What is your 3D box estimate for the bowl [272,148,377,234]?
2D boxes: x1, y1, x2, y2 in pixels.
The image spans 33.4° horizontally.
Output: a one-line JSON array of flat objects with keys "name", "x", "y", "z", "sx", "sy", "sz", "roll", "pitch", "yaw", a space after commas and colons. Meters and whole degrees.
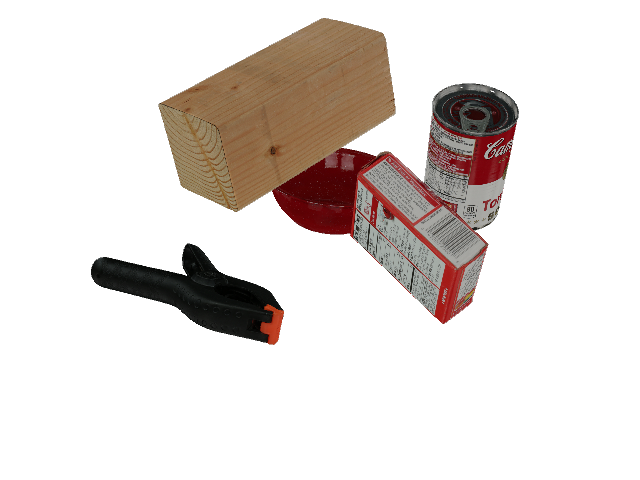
[{"name": "bowl", "x": 0.013, "y": -0.051, "z": 1.209, "sx": 0.162, "sy": 0.055, "sz": 0.162, "roll": 5, "pitch": 27, "yaw": -3}]

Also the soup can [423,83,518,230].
[{"name": "soup can", "x": 0.119, "y": -0.066, "z": 0.868, "sx": 0.068, "sy": 0.102, "sz": 0.068, "roll": 2, "pitch": 42, "yaw": -2}]

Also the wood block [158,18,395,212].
[{"name": "wood block", "x": -0.035, "y": -0.123, "z": 1.002, "sx": 0.205, "sy": 0.091, "sz": 0.090, "roll": -34, "pitch": 39, "yaw": -30}]

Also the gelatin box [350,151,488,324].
[{"name": "gelatin box", "x": 0.058, "y": -0.001, "z": 0.652, "sx": 0.030, "sy": 0.089, "sz": 0.073, "roll": -36, "pitch": -24, "yaw": -20}]

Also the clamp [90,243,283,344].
[{"name": "clamp", "x": -0.094, "y": 0.041, "z": 0.899, "sx": 0.172, "sy": 0.039, "sz": 0.120, "roll": 22, "pitch": 26, "yaw": 25}]
